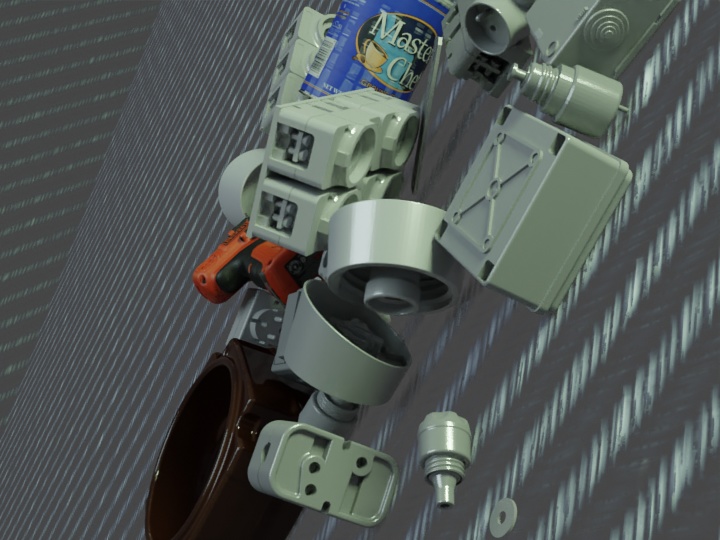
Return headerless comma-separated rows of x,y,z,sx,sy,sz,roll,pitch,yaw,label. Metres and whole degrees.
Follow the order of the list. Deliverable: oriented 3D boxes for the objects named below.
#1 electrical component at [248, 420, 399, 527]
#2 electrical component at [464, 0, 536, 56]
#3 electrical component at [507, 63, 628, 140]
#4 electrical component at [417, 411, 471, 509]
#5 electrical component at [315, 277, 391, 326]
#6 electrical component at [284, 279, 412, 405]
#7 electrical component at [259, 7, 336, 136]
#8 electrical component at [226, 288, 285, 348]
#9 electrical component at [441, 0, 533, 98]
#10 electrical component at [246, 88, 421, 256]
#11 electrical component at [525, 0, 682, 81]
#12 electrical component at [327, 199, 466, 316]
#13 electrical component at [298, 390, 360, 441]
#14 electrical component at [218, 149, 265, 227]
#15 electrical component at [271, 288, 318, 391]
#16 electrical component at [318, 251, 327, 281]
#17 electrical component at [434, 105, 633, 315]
-0.029,0.146,0.778,0.059,0.095,0.053,-11,58,65,electrical component
0.125,-0.207,0.803,0.077,0.044,0.079,-39,-7,-30,electrical component
0.134,-0.115,0.703,0.040,0.078,0.040,-159,90,-85,electrical component
0.054,0.123,0.691,0.035,0.035,0.061,-45,32,43,electrical component
-0.010,0.034,0.886,0.040,0.078,0.040,-39,25,22,electrical component
-0.009,0.057,0.822,0.064,0.099,0.099,-67,20,16,electrical component
-0.046,-0.209,1.201,0.062,0.089,0.150,-38,34,50,electrical component
-0.094,0.057,1.093,0.077,0.047,0.065,3,70,67,electrical component
0.106,-0.194,0.883,0.055,0.050,0.089,-52,25,34,electrical component
-0.013,-0.084,0.889,0.186,0.060,0.105,-30,-42,-63,electrical component
0.162,-0.179,0.736,0.099,0.048,0.099,-53,24,29,electrical component
0.027,-0.001,0.794,0.108,0.108,0.060,-30,46,56,electrical component
-0.021,0.111,0.865,0.062,0.043,0.043,-59,22,23,electrical component
-0.099,-0.082,1.181,0.064,0.099,0.099,25,91,63,electrical component
-0.034,0.051,0.937,0.062,0.061,0.096,-17,52,63,electrical component
0.000,0.000,0.910,0.043,0.062,0.043,-50,27,36,electrical component
0.110,-0.042,0.704,0.108,0.056,0.108,-62,22,11,electrical component
